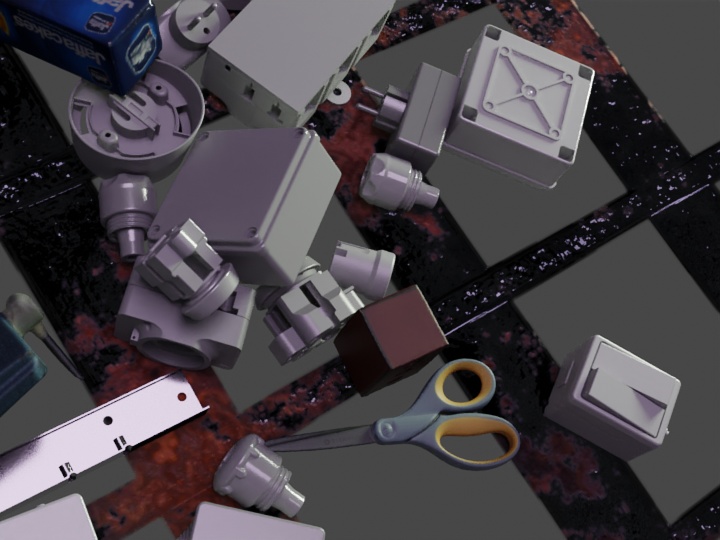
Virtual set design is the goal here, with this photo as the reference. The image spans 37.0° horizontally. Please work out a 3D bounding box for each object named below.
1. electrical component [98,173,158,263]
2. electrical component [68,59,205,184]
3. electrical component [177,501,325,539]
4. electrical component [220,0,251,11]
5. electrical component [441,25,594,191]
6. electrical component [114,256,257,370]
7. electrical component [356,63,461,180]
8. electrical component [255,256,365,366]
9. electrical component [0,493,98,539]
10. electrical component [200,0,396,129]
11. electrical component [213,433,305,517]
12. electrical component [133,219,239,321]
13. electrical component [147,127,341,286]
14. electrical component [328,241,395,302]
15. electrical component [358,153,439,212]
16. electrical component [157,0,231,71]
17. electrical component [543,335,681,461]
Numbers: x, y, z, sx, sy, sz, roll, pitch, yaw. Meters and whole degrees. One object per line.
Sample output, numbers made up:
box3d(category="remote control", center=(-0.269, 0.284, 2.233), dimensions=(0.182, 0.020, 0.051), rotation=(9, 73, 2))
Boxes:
box3d(category="electrical component", center=(-0.171, -0.037, 0.800), dimensions=(0.043, 0.043, 0.062), rotation=(-2, 69, -18))
box3d(category="electrical component", center=(-0.172, -0.114, 0.821), dimensions=(0.099, 0.064, 0.099), rotation=(6, 66, -14))
box3d(category="electrical component", center=(-0.078, 0.210, 0.717), dimensions=(0.100, 0.048, 0.099), rotation=(15, 64, -10))
box3d(category="electrical component", center=(-0.107, -0.284, 0.917), dimensions=(0.108, 0.060, 0.108), rotation=(6, 66, -14))
box3d(category="electrical component", center=(0.136, -0.140, 0.931), dimensions=(0.109, 0.056, 0.108), rotation=(22, 63, -7))
box3d(category="electrical component", center=(-0.128, 0.036, 0.777), dimensions=(0.089, 0.050, 0.055), rotation=(17, 62, -9))
box3d(category="electrical component", center=(0.034, -0.131, 0.901), dimensions=(0.076, 0.047, 0.083), rotation=(21, 63, -7))
box3d(category="electrical component", center=(-0.043, 0.027, 0.803), dimensions=(0.078, 0.058, 0.057), rotation=(-31, 79, -33))
box3d(category="electrical component", center=(-0.206, 0.202, 0.681), dimensions=(0.100, 0.048, 0.099), rotation=(-18, 73, -23))
box3d(category="electrical component", center=(-0.052, -0.188, 0.892), dimensions=(0.089, 0.061, 0.150), rotation=(36, 62, 1))
box3d(category="electrical component", center=(-0.068, 0.148, 0.751), dimensions=(0.062, 0.048, 0.048), rotation=(37, 62, -7))
box3d(category="electrical component", center=(-0.116, 0.001, 0.733), dimensions=(0.055, 0.066, 0.048), rotation=(46, 61, -15))
box3d(category="electrical component", center=(-0.085, -0.047, 0.793), dimensions=(0.109, 0.056, 0.108), rotation=(3, 57, 33))
box3d(category="electrical component", center=(0.000, 0.000, 0.839), dimensions=(0.046, 0.040, 0.040), rotation=(17, 63, -3))
box3d(category="electrical component", center=(0.033, -0.068, 0.876), dimensions=(0.062, 0.043, 0.043), rotation=(19, 63, -10))
box3d(category="electrical component", center=(-0.137, -0.192, 0.858), dimensions=(0.044, 0.079, 0.077), rotation=(49, 61, -13))
box3d(category="electrical component", center=(0.205, 0.103, 0.843), dimensions=(0.096, 0.061, 0.061), rotation=(29, 62, -3))
